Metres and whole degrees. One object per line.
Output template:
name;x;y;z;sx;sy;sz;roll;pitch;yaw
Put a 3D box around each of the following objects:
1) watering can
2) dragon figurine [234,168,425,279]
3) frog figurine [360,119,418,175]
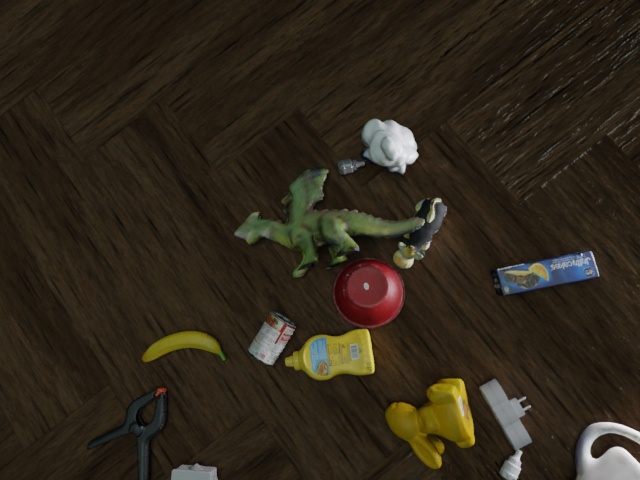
watering can;0.609;0.518;0.950;0.224;0.102;0.354;-41;54;3
dragon figurine;0.004;-0.058;1.153;0.409;0.121;0.246;-21;70;8
frog figurine;0.151;-0.215;1.135;0.123;0.158;0.138;-44;79;-2
